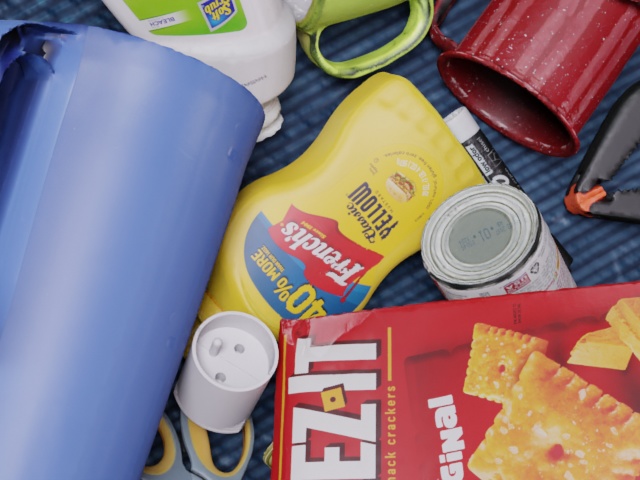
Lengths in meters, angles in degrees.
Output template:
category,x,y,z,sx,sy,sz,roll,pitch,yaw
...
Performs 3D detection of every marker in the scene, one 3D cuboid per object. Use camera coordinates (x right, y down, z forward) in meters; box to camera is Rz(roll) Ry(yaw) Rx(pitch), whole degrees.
category,x,y,z,sx,sy,sz,roll,pitch,yaw
marker,0.113,-0.026,0.634,0.020,0.020,0.121,-38,101,-4

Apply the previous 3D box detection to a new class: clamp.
category,x,y,z,sx,sy,sz,roll,pitch,yaw
clamp,0.248,-0.060,0.639,0.210,0.036,0.164,-34,88,-4

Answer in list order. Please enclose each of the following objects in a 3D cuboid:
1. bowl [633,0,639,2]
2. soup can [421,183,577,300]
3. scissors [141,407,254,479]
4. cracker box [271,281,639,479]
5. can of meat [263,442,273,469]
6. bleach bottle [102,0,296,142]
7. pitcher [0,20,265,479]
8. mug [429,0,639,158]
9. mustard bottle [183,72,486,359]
category,x,y,z,sx,sy,sz,roll,pitch,yaw
bowl,0.173,-0.205,0.568,0.162,0.055,0.162,8,59,-14
soup can,0.104,0.024,0.591,0.068,0.069,0.102,-42,135,-4
scissors,-0.068,0.152,0.551,0.096,0.202,0.016,7,138,-17
cracker box,0.085,0.110,0.507,0.214,0.072,0.164,-7,61,17
can of meat,0.033,0.130,0.598,0.102,0.057,0.084,-34,62,-5
bleach bottle,-0.082,-0.147,0.522,0.103,0.068,0.250,-9,134,17
pitcher,-0.125,0.025,0.504,0.149,0.145,0.243,18,77,-16
mug,0.117,-0.112,0.599,0.117,0.093,0.081,33,83,24
mustard bottle,-0.004,0.001,0.596,0.191,0.058,0.096,-41,112,-3
